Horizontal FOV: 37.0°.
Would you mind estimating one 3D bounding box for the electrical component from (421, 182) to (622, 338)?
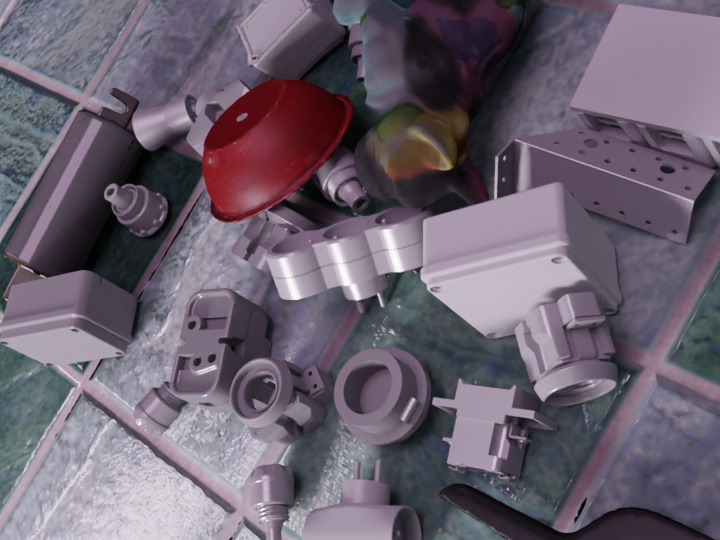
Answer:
[{"bbox_3d":[0.114,-0.004,0.759,0.109,0.109,0.056,-15,59,29],"label":"electrical component"}]

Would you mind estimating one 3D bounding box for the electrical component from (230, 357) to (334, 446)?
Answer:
[{"bbox_3d":[-0.067,0.104,0.866,0.078,0.057,0.058,-36,52,15],"label":"electrical component"}]

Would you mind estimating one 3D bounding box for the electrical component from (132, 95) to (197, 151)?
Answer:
[{"bbox_3d":[-0.192,-0.151,1.089,0.065,0.044,0.044,-18,59,21],"label":"electrical component"}]

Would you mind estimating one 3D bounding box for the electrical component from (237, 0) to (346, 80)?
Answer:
[{"bbox_3d":[-0.068,-0.223,1.029,0.096,0.061,0.061,-41,50,22],"label":"electrical component"}]

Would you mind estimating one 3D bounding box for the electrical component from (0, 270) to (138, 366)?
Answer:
[{"bbox_3d":[-0.278,0.048,1.026,0.113,0.078,0.057,-10,60,31],"label":"electrical component"}]

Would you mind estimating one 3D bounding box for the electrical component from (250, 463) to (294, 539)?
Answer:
[{"bbox_3d":[-0.068,0.185,0.842,0.035,0.035,0.061,-18,61,27],"label":"electrical component"}]

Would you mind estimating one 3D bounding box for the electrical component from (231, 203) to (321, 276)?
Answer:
[{"bbox_3d":[-0.068,-0.024,0.930,0.078,0.058,0.057,29,88,40],"label":"electrical component"}]

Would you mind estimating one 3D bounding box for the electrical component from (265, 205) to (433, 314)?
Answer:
[{"bbox_3d":[0.000,0.000,0.867,0.138,0.073,0.052,-15,20,9],"label":"electrical component"}]

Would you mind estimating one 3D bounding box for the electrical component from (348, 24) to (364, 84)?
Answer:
[{"bbox_3d":[0.010,-0.199,0.971,0.048,0.048,0.062,1,76,35],"label":"electrical component"}]

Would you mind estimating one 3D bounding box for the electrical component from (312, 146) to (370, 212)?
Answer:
[{"bbox_3d":[-0.013,-0.075,0.926,0.043,0.043,0.062,-43,51,10],"label":"electrical component"}]

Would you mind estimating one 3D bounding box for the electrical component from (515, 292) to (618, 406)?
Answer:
[{"bbox_3d":[0.143,0.058,0.737,0.078,0.058,0.057,119,143,-59],"label":"electrical component"}]

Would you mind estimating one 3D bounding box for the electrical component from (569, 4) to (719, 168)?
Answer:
[{"bbox_3d":[0.241,-0.125,0.762,0.150,0.062,0.089,21,81,39],"label":"electrical component"}]

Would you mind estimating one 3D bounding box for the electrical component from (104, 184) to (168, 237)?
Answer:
[{"bbox_3d":[-0.223,-0.064,1.052,0.048,0.062,0.048,-15,60,28],"label":"electrical component"}]

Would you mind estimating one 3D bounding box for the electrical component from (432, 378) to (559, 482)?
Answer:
[{"bbox_3d":[0.093,0.114,0.760,0.081,0.042,0.063,3,73,36],"label":"electrical component"}]

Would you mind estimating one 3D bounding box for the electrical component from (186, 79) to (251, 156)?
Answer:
[{"bbox_3d":[-0.135,-0.151,1.047,0.077,0.043,0.079,-48,50,6],"label":"electrical component"}]

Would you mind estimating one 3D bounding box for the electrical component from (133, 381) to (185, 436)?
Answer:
[{"bbox_3d":[-0.170,0.114,0.947,0.061,0.035,0.035,-49,50,2],"label":"electrical component"}]

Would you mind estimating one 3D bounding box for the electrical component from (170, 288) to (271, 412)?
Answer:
[{"bbox_3d":[-0.116,0.070,0.914,0.054,0.059,0.095,-5,65,33],"label":"electrical component"}]

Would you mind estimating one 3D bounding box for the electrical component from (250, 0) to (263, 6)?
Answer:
[{"bbox_3d":[-0.076,-0.308,1.041,0.109,0.109,0.056,-8,66,32],"label":"electrical component"}]

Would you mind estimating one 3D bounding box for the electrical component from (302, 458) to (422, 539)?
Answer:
[{"bbox_3d":[0.003,0.178,0.790,0.077,0.043,0.079,-9,63,31],"label":"electrical component"}]
